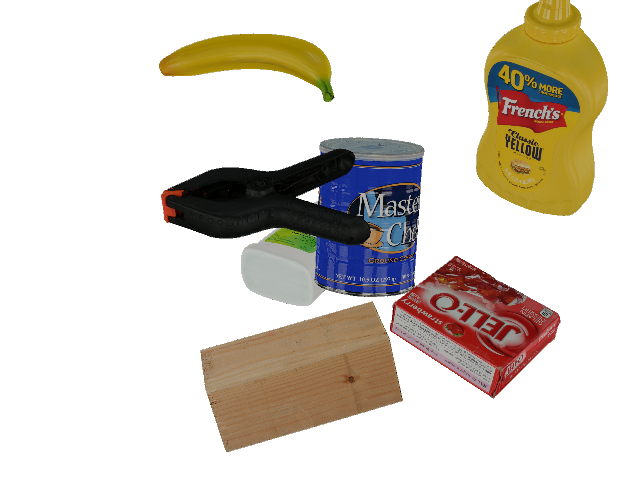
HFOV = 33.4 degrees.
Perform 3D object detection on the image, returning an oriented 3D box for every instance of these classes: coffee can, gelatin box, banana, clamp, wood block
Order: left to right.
[{"bbox_3d":[-0.069,-0.187,1.102,0.198,0.037,0.069,10,44,20],"label":"banana"},{"bbox_3d":[-0.042,-0.040,0.886,0.171,0.039,0.120,4,31,2],"label":"clamp"},{"bbox_3d":[-0.023,0.153,1.206,0.206,0.091,0.090,-15,26,-3],"label":"wood block"},{"bbox_3d":[0.047,-0.025,1.060,0.103,0.140,0.103,2,14,-1],"label":"coffee can"},{"bbox_3d":[0.103,0.055,0.718,0.089,0.030,0.073,31,46,29],"label":"gelatin box"}]

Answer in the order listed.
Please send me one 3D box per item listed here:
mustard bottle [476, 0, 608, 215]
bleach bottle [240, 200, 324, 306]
[{"bbox_3d":[0.174,-0.112,0.833,0.096,0.192,0.058,28,52,28],"label":"mustard bottle"},{"bbox_3d":[0.010,-0.014,1.324,0.103,0.068,0.250,16,36,25],"label":"bleach bottle"}]
